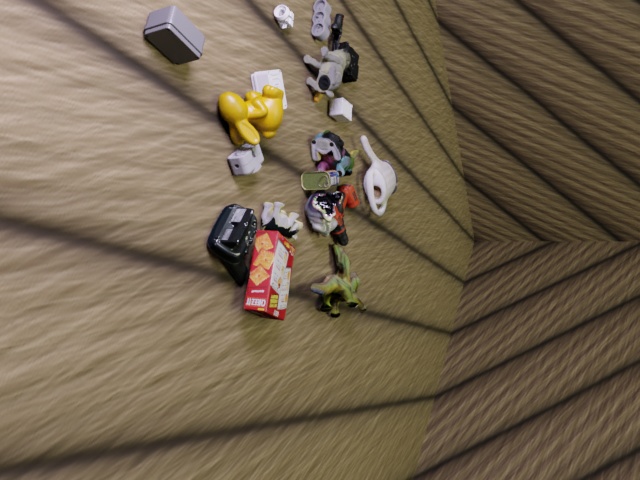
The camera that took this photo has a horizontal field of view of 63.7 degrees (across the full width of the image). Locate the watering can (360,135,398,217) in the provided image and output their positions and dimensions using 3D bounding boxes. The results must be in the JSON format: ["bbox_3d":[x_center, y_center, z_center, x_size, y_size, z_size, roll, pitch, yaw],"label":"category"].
[{"bbox_3d":[0.236,-0.273,2.105,0.228,0.104,0.343,-39,123,-57],"label":"watering can"}]

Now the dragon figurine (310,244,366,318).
[{"bbox_3d":[0.058,0.128,1.792,0.404,0.121,0.248,45,33,-55],"label":"dragon figurine"}]

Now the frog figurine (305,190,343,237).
[{"bbox_3d":[0.005,-0.085,1.696,0.156,0.122,0.140,114,-17,-61],"label":"frog figurine"}]
